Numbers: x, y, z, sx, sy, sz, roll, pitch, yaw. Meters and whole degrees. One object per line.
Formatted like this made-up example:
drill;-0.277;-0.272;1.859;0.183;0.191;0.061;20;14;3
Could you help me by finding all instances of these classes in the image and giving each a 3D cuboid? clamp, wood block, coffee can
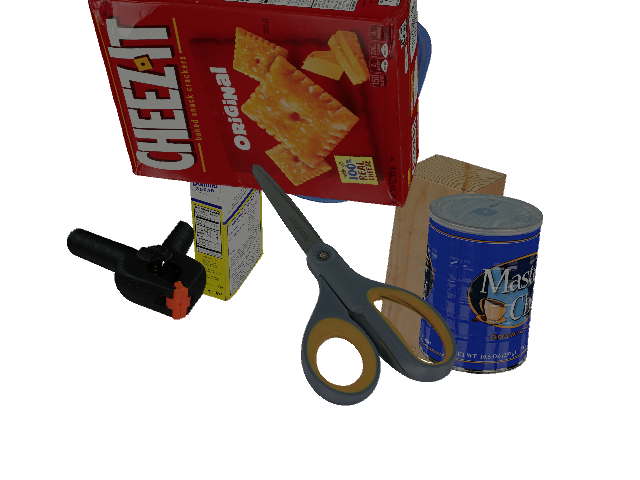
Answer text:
clamp;-0.142;0.021;0.956;0.120;0.039;0.172;-15;31;-30
wood block;0.134;0.021;1.188;0.090;0.206;0.090;20;25;29
coffee can;0.147;0.038;0.988;0.103;0.140;0.103;2;20;-1

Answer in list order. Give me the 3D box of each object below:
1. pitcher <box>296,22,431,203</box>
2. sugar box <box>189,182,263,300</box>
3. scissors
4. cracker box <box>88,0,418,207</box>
pitcher;0.026;-0.167;1.228;0.145;0.243;0.149;9;22;-11
sugar box;-0.099;-0.030;1.140;0.048;0.176;0.093;14;42;18
scissors;-0.007;0.027;0.642;0.096;0.016;0.202;-35;56;-28
cracker box;-0.040;-0.112;0.753;0.214;0.072;0.164;7;-43;12
